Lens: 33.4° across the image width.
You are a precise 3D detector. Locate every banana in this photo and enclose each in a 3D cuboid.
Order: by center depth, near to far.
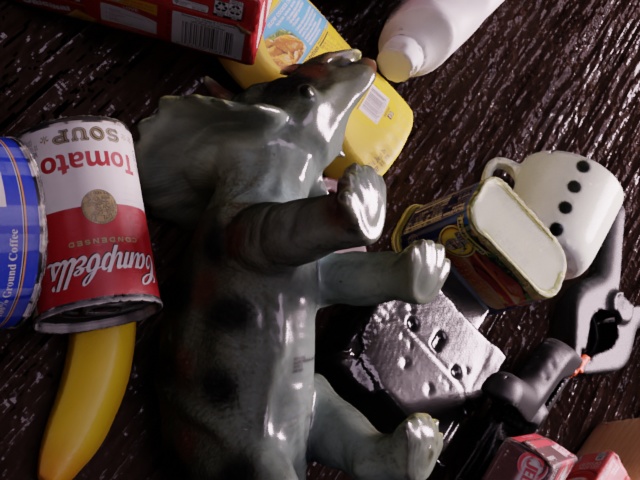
[{"bbox_3d":[-0.139,0.039,0.611,0.069,0.037,0.198,-7,77,-20],"label":"banana"}]

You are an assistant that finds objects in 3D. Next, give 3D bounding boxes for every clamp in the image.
[{"bbox_3d":[0.137,0.117,0.739,0.036,0.165,0.209,31,40,20],"label":"clamp"},{"bbox_3d":[0.248,0.062,0.892,0.120,0.039,0.171,43,57,-11],"label":"clamp"}]

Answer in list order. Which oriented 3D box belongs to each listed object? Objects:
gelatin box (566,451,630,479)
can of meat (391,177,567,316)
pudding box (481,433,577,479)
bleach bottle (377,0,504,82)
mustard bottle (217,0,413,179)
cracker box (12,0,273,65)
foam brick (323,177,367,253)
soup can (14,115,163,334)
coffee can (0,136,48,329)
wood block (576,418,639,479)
[{"bbox_3d":[0.164,0.185,0.751,0.073,0.089,0.030,-41,101,-39],"label":"gelatin box"},{"bbox_3d":[0.118,0.009,0.781,0.102,0.084,0.057,44,54,-17],"label":"can of meat"},{"bbox_3d":[0.116,0.179,0.676,0.113,0.039,0.090,-60,156,5],"label":"pudding box"},{"bbox_3d":[0.118,-0.202,0.838,0.068,0.103,0.250,48,49,-10],"label":"bleach bottle"},{"bbox_3d":[-0.020,-0.125,0.739,0.191,0.058,0.096,45,43,-16],"label":"mustard bottle"},{"bbox_3d":[-0.092,-0.232,0.674,0.164,0.072,0.213,15,64,-2],"label":"cracker box"},{"bbox_3d":[-0.005,0.001,0.712,0.052,0.051,0.078,3,72,-37],"label":"foam brick"},{"bbox_3d":[-0.126,-0.007,0.570,0.068,0.069,0.102,-1,73,-37],"label":"soup can"},{"bbox_3d":[-0.219,-0.003,0.519,0.140,0.103,0.103,-1,75,-37],"label":"coffee can"},{"bbox_3d":[0.211,0.225,0.772,0.205,0.091,0.090,-40,100,-38],"label":"wood block"}]
